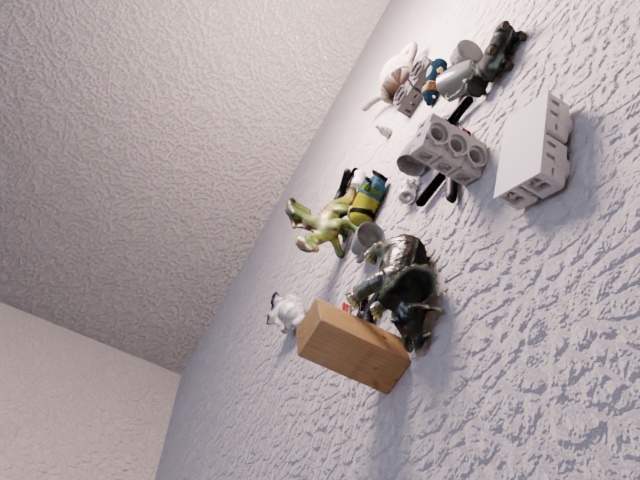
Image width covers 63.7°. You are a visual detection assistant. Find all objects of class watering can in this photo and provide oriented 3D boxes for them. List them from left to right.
[{"bbox_3d":[0.263,-0.584,1.948,0.341,0.103,0.230,-52,19,34],"label":"watering can"}]

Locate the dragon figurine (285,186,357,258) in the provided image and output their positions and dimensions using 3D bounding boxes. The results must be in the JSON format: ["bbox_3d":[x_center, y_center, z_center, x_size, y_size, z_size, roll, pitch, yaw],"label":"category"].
[{"bbox_3d":[0.005,-0.086,1.705,0.420,0.242,0.119,-83,19,-49],"label":"dragon figurine"}]

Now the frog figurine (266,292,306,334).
[{"bbox_3d":[-0.093,0.254,1.756,0.160,0.120,0.140,8,57,37],"label":"frog figurine"}]
